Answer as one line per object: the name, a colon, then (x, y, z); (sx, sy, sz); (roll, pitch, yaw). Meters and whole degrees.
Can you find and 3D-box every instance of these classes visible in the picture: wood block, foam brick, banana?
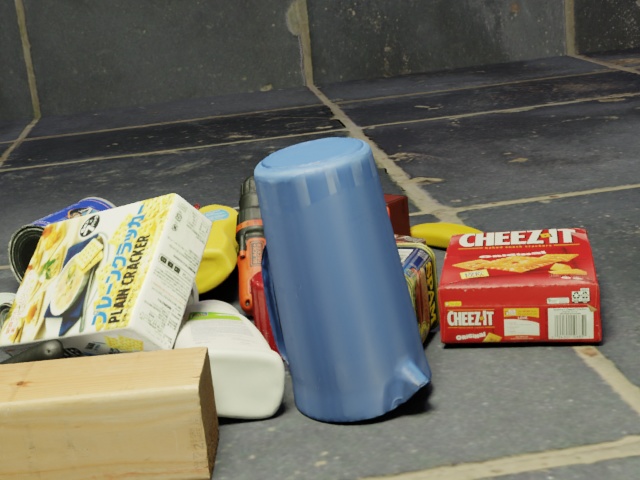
wood block: (-0.196, 0.156, 0.914); (0.206, 0.090, 0.091); (-5, 17, 2)
foam brick: (0.087, -0.020, 1.449); (0.051, 0.078, 0.052); (6, 18, 37)
banana: (0.180, 0.004, 1.403); (0.069, 0.037, 0.198); (-9, 16, -16)

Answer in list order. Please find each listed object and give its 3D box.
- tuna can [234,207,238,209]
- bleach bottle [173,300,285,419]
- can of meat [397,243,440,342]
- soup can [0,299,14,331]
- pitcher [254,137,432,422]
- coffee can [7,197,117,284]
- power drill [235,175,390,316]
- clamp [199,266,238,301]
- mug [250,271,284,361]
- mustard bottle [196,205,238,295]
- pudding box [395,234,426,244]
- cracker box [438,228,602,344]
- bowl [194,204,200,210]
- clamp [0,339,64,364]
tuna can: (-0.124, -0.025, 1.618); (0.086, 0.034, 0.086); (-6, 16, 1)
bleach bottle: (-0.099, 0.108, 1.094); (0.102, 0.068, 0.251); (5, 10, -9)
can of meat: (0.086, 0.064, 1.114); (0.057, 0.102, 0.083); (0, 19, 22)
soup can: (-0.312, 0.088, 1.231); (0.069, 0.068, 0.102); (8, 22, 40)
pitcher: (0.009, 0.033, 0.988); (0.149, 0.243, 0.145); (-11, 17, 5)
coffee can: (-0.340, 0.008, 1.455); (0.103, 0.103, 0.140); (1, 18, 24)
power drill: (-0.008, 0.002, 1.285); (0.187, 0.184, 0.057); (-3, -25, 0)
clamp: (-0.152, 0.036, 1.411); (0.120, 0.039, 0.172); (-10, 22, -37)
mug: (-0.020, 0.073, 1.152); (0.117, 0.081, 0.093); (-10, 16, -13)
mustard bottle: (-0.143, 0.002, 1.356); (0.096, 0.058, 0.191); (-24, 21, 14)
pudding box: (0.068, 0.021, 1.380); (0.114, 0.039, 0.089); (7, 22, 40)
cracker box: (0.219, 0.046, 1.177); (0.164, 0.072, 0.213); (-2, 16, 12)
bowl: (-0.222, 0.002, 1.348); (0.162, 0.055, 0.162); (-49, 12, 14)
clamp: (-0.319, 0.146, 1.032); (0.210, 0.036, 0.164); (-17, -17, 4)
